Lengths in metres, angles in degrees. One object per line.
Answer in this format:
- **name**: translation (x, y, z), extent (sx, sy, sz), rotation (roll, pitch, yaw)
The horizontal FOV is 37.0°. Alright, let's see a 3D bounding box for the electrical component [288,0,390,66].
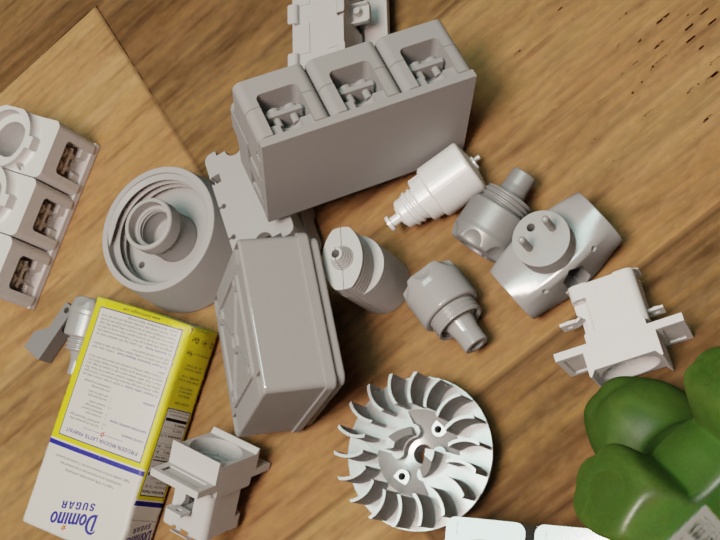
- **electrical component**: translation (-0.020, -0.181, 0.806), extent (0.079, 0.063, 0.121), rotation (-9, 71, 22)

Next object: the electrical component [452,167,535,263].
- **electrical component**: translation (0.094, -0.039, 0.724), extent (0.043, 0.043, 0.062), rotation (33, 88, 28)

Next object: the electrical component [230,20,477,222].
- **electrical component**: translation (-0.006, -0.104, 0.730), extent (0.150, 0.089, 0.061), rotation (-20, 63, -12)

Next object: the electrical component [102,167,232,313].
- **electrical component**: translation (-0.145, -0.027, 0.818), extent (0.108, 0.060, 0.108), rotation (-7, 72, 22)

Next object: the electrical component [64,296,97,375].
- **electrical component**: translation (-0.215, 0.053, 0.841), extent (0.035, 0.035, 0.061), rotation (11, 82, 27)

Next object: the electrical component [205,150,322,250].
- **electrical component**: translation (-0.069, -0.047, 0.793), extent (0.050, 0.056, 0.089), rotation (-27, 66, 15)

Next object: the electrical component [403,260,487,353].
- **electrical component**: translation (0.061, 0.027, 0.719), extent (0.043, 0.043, 0.062), rotation (-40, 64, 9)

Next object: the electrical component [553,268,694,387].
- **electrical component**: translation (0.161, 0.036, 0.672), extent (0.081, 0.042, 0.063), rotation (-20, 65, 17)

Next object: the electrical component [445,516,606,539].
- **electrical component**: translation (0.099, 0.244, 0.627), extent (0.105, 0.060, 0.186), rotation (0, 75, 24)

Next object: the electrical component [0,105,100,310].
- **electrical component**: translation (-0.294, -0.055, 0.893), extent (0.089, 0.062, 0.150), rotation (16, 82, 27)

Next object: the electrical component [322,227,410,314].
- **electrical component**: translation (0.000, 0.000, 0.733), extent (0.043, 0.081, 0.043), rotation (-7, 72, 22)

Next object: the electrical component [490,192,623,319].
- **electrical component**: translation (0.120, -0.014, 0.684), extent (0.077, 0.079, 0.043), rotation (-42, 61, 7)

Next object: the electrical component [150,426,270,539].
- **electrical component**: translation (-0.105, 0.149, 0.743), extent (0.042, 0.081, 0.063), rotation (21, 106, 28)

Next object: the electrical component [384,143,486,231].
- **electrical component**: translation (0.052, -0.054, 0.749), extent (0.078, 0.040, 0.040), rotation (-36, 64, 11)

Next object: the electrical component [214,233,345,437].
- **electrical component**: translation (-0.058, 0.046, 0.727), extent (0.056, 0.108, 0.108), rotation (-5, 67, -19)
